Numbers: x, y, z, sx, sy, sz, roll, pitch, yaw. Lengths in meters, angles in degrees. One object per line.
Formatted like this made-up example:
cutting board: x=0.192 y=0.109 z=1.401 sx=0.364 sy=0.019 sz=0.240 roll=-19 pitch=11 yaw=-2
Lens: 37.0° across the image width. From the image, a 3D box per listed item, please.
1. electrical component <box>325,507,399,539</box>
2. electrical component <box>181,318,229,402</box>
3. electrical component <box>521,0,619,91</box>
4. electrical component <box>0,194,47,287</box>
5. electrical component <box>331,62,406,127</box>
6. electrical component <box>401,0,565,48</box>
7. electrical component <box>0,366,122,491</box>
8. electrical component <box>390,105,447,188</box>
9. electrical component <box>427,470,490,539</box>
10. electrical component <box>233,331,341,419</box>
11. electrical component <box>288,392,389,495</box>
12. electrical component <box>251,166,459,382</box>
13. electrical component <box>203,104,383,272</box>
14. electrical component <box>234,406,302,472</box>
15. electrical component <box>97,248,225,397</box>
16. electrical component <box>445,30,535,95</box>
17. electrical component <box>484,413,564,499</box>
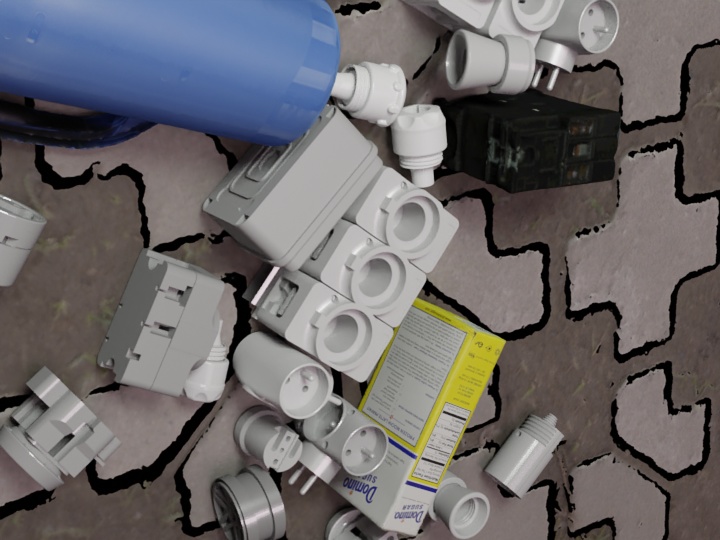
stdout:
electrical component: x=0.002 y=0.233 z=0.919 sx=0.066 sy=0.055 sz=0.048 roll=-33 pitch=121 yaw=-21
electrical component: x=-0.114 y=0.065 z=0.800 sx=0.035 sy=0.035 sz=0.061 roll=8 pitch=99 yaw=-35
electrical component: x=0.161 y=-0.184 z=0.873 sx=0.044 sy=0.077 sz=0.079 roll=16 pitch=97 yaw=-36
electrical component: x=-0.234 y=-0.021 z=0.680 sx=0.055 sy=0.055 sz=0.047 roll=23 pitch=96 yaw=-36
electrical component: x=0.000 y=-0.135 z=0.804 sx=0.062 sy=0.048 sz=0.048 roll=7 pitch=101 yaw=-28
electrical component: x=0.120 y=-0.270 z=0.829 sx=0.105 sy=0.060 sz=0.186 roll=22 pitch=92 yaw=-36
electrical component: x=-0.210 y=0.113 z=0.738 sx=0.057 sy=0.058 sz=0.078 roll=-45 pitch=125 yaw=-16
electrical component: x=0.047 y=-0.097 z=0.848 sx=0.043 sy=0.043 sz=0.062 roll=-19 pitch=116 yaw=-27
electrical component: x=0.082 y=0.209 z=0.964 sx=0.045 sy=0.055 sz=0.045 roll=-11 pitch=111 yaw=-30
electrical component: x=-0.048 y=0.086 z=0.824 sx=0.079 sy=0.077 sz=0.044 roll=30 pitch=87 yaw=-37
electrical component: x=-0.027 y=0.142 z=0.856 sx=0.079 sy=0.077 sz=0.044 roll=-51 pitch=126 yaw=-9
electrical component: x=0.000 y=0.000 z=0.837 sx=0.089 sy=0.062 sz=0.150 roll=34 pitch=85 yaw=-36
electrical component: x=-0.048 y=-0.061 z=0.775 sx=0.113 sy=0.078 sz=0.057 roll=-51 pitch=122 yaw=-9
electrical component: x=-0.071 y=0.133 z=0.843 sx=0.040 sy=0.046 sz=0.040 roll=-11 pitch=111 yaw=-30
electrical component: x=-0.138 y=0.039 z=0.765 sx=0.056 sy=0.050 sz=0.089 roll=21 pitch=93 yaw=-36
electrical component: x=0.097 y=-0.155 z=0.807 sx=0.055 sy=0.045 sz=0.045 roll=2 pitch=105 yaw=-19
electrical component: x=0.158 y=0.169 z=1.008 sx=0.081 sy=0.043 sz=0.043 roll=-51 pitch=126 yaw=-9
